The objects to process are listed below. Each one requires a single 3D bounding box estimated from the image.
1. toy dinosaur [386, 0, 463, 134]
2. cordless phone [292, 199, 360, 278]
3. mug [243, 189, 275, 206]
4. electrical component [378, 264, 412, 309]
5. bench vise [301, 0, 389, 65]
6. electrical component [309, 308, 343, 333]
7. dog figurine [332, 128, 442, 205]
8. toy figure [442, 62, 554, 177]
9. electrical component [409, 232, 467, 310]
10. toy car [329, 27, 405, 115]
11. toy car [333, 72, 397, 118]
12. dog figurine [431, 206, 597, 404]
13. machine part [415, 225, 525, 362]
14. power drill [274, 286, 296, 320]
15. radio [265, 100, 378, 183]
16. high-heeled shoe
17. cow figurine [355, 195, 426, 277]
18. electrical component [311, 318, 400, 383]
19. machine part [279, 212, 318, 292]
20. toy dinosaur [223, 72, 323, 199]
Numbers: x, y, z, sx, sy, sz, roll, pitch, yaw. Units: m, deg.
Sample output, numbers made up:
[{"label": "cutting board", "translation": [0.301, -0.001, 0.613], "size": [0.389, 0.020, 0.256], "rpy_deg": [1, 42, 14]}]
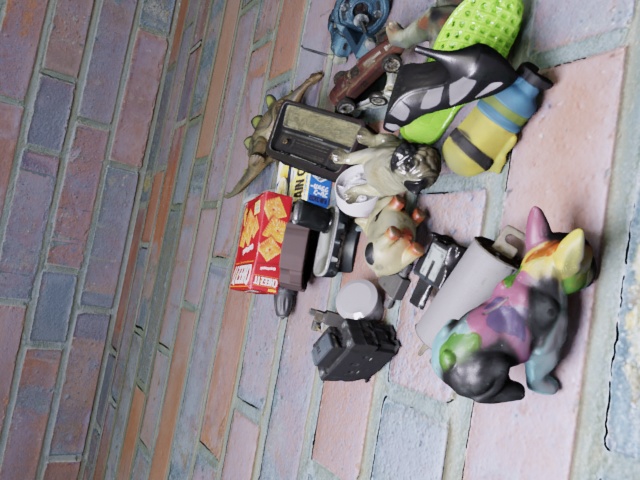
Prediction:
[{"label": "toy dinosaur", "translation": [0.221, -0.380, 0.894], "size": [0.192, 0.131, 0.404], "rpy_deg": [10, 96, 50]}, {"label": "cordless phone", "translation": [-0.003, -0.002, 1.031], "size": [0.089, 0.184, 0.146], "rpy_deg": [11, 88, 30]}, {"label": "mug", "translation": [-0.133, -0.095, 1.365], "size": [0.107, 0.109, 0.081], "rpy_deg": [-21, 55, 38]}, {"label": "electrical component", "translation": [0.130, 0.073, 0.955], "size": [0.063, 0.021, 0.094], "rpy_deg": [46, 119, 54]}, {"label": "bench vise", "translation": [0.074, -0.449, 1.149], "size": [0.223, 0.129, 0.241], "rpy_deg": [-55, 34, 37]}, {"label": "electrical component", "translation": [0.029, 0.161, 1.021], "size": [0.078, 0.102, 0.045], "rpy_deg": [161, 127, -79]}, {"label": "dog figurine", "translation": [0.142, -0.128, 0.888], "size": [0.191, 0.121, 0.172], "rpy_deg": [2, 37, 46]}, {"label": "toy figure", "translation": [0.252, -0.173, 0.787], "size": [0.180, 0.089, 0.082], "rpy_deg": [-57, 31, 34]}, {"label": "electrical component", "translation": [0.188, 0.054, 0.845], "size": [0.075, 0.047, 0.119], "rpy_deg": [33, 108, 57]}, {"label": "toy car", "translation": [0.087, -0.328, 1.043], "size": [0.202, 0.053, 0.089], "rpy_deg": [-34, 47, 46]}, {"label": "toy car", "translation": [0.095, -0.303, 1.119], "size": [0.202, 0.056, 0.073], "rpy_deg": [-5, 73, 55]}, {"label": "dog figurine", "translation": [0.238, 0.074, 0.647], "size": [0.109, 0.191, 0.219], "rpy_deg": [-131, 44, -60]}, {"label": "machine part", "translation": [0.210, 0.082, 0.771], "size": [0.243, 0.079, 0.079], "rpy_deg": [-63, 34, 24]}, {"label": "power drill", "translation": [-0.122, 0.076, 1.303], "size": [0.207, 0.086, 0.232], "rpy_deg": [-14, 66, 60]}, {"label": "radio", "translation": [-0.002, -0.203, 1.131], "size": [0.230, 0.073, 0.131], "rpy_deg": [25, 93, 35]}, {"label": "high-heeled shoe", "translation": [0.184, -0.214, 0.812], "size": [0.248, 0.145, 0.086], "rpy_deg": [112, 175, -74]}, {"label": "cow figurine", "translation": [0.116, -0.011, 0.922], "size": [0.127, 0.085, 0.195], "rpy_deg": [-47, 17, 32]}, {"label": "electrical component", "translation": [0.054, 0.192, 0.927], "size": [0.114, 0.134, 0.058], "rpy_deg": [-57, 36, 33]}, {"label": "machine part", "translation": [-0.046, 0.025, 1.140], "size": [0.179, 0.056, 0.179], "rpy_deg": [7, -89, -85]}, {"label": "toy dinosaur", "translation": [-0.138, -0.260, 1.437], "size": [0.471, 0.105, 0.199], "rpy_deg": [-50, 32, 22]}]
